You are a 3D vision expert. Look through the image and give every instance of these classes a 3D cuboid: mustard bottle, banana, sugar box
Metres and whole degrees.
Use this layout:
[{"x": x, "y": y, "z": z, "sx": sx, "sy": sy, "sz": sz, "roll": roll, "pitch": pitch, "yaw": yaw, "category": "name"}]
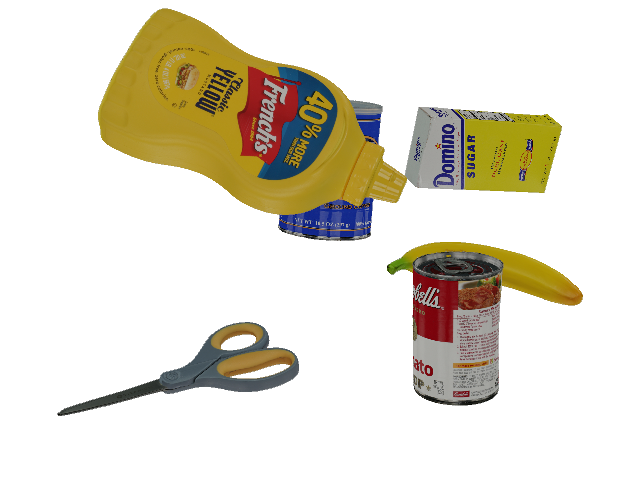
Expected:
[{"x": -0.036, "y": -0.069, "z": 0.676, "sx": 0.191, "sy": 0.096, "sz": 0.058, "roll": 24, "pitch": -24, "yaw": 3, "category": "mustard bottle"}, {"x": 0.171, "y": 0.033, "z": 1.104, "sx": 0.198, "sy": 0.037, "sz": 0.069, "roll": 8, "pitch": 38, "yaw": 11, "category": "banana"}, {"x": 0.197, "y": -0.108, "z": 1.293, "sx": 0.176, "sy": 0.093, "sz": 0.048, "roll": -1, "pitch": 26, "yaw": -20, "category": "sugar box"}]

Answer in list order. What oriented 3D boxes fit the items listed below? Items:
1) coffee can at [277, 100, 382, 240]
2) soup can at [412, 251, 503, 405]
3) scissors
[{"x": 0.010, "y": -0.079, "z": 1.146, "sx": 0.103, "sy": 0.140, "sz": 0.103, "roll": 4, "pitch": 12, "yaw": -1, "category": "coffee can"}, {"x": 0.104, "y": 0.066, "z": 0.812, "sx": 0.068, "sy": 0.102, "sz": 0.068, "roll": -1, "pitch": 15, "yaw": 0, "category": "soup can"}, {"x": -0.120, "y": 0.107, "z": 0.908, "sx": 0.201, "sy": 0.016, "sz": 0.096, "roll": -5, "pitch": 30, "yaw": -9, "category": "scissors"}]
